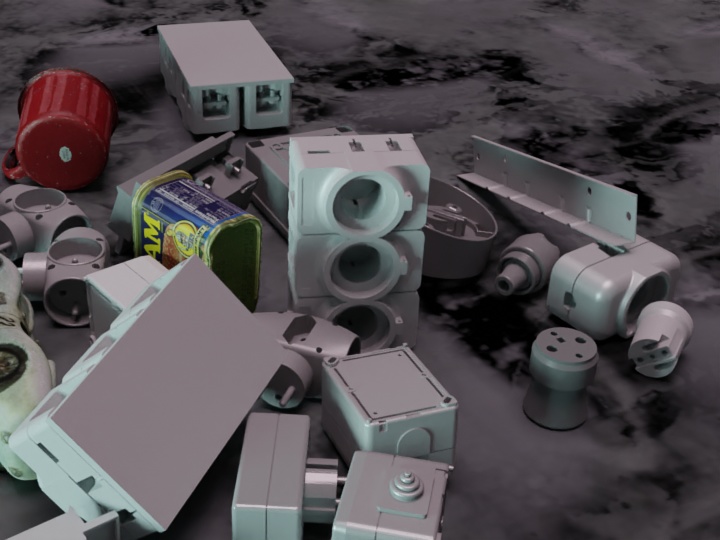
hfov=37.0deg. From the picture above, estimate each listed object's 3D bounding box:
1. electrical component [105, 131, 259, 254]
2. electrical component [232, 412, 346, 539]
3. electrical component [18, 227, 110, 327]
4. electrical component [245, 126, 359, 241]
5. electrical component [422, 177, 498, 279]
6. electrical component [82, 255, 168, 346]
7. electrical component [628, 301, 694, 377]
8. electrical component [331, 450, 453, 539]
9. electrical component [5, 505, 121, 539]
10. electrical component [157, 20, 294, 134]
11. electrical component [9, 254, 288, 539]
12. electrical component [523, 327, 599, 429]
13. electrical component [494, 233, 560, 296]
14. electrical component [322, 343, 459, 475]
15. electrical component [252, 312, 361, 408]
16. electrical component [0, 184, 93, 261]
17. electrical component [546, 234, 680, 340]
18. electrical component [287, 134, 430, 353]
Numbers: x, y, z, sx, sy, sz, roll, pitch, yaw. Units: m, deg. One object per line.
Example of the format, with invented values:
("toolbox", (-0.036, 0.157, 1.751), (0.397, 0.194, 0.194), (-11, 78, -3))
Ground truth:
("electrical component", (-0.146, -0.059, 0.908), (0.063, 0.078, 0.121), (38, 41, 12))
("electrical component", (-0.032, 0.128, 0.628), (0.076, 0.047, 0.083), (3, 31, 0))
("electrical component", (-0.232, 0.004, 0.816), (0.079, 0.044, 0.077), (-1, 31, -8))
("electrical component", (-0.035, -0.078, 0.960), (0.109, 0.056, 0.108), (-13, 35, -25))
("electrical component", (0.063, -0.035, 0.885), (0.099, 0.064, 0.099), (8, 23, -3))
("electrical component", (-0.150, 0.034, 0.758), (0.061, 0.061, 0.096), (-22, 39, -35))
("electrical component", (0.219, 0.051, 0.787), (0.040, 0.040, 0.046), (17, 39, 21))
("electrical component", (0.013, 0.141, 0.564), (0.061, 0.096, 0.061), (8, 32, 8))
("electrical component", (-0.156, 0.166, 0.561), (0.081, 0.042, 0.064), (-21, 42, -33))
("electrical component", (-0.148, -0.207, 1.158), (0.105, 0.060, 0.186), (-8, 33, -18))
("electrical component", (-0.123, 0.076, 0.640), (0.062, 0.089, 0.150), (-29, 19, 42))
("electrical component", (0.136, 0.073, 0.727), (0.045, 0.055, 0.045), (2, 31, -1))
("electrical component", (0.130, 0.000, 0.859), (0.043, 0.043, 0.062), (22, 38, 28))
("electrical component", (0.015, 0.092, 0.685), (0.062, 0.061, 0.096), (-9, 27, -20))
("electrical component", (-0.048, 0.067, 0.730), (0.077, 0.043, 0.079), (12, 32, 14))
("electrical component", (-0.272, -0.032, 0.872), (0.077, 0.044, 0.079), (25, 37, 31))
("electrical component", (0.200, 0.013, 0.833), (0.095, 0.053, 0.059), (-20, 38, -33))
("electrical component", (-0.004, -0.015, 0.767), (0.089, 0.150, 0.061), (-3, 31, -10))
